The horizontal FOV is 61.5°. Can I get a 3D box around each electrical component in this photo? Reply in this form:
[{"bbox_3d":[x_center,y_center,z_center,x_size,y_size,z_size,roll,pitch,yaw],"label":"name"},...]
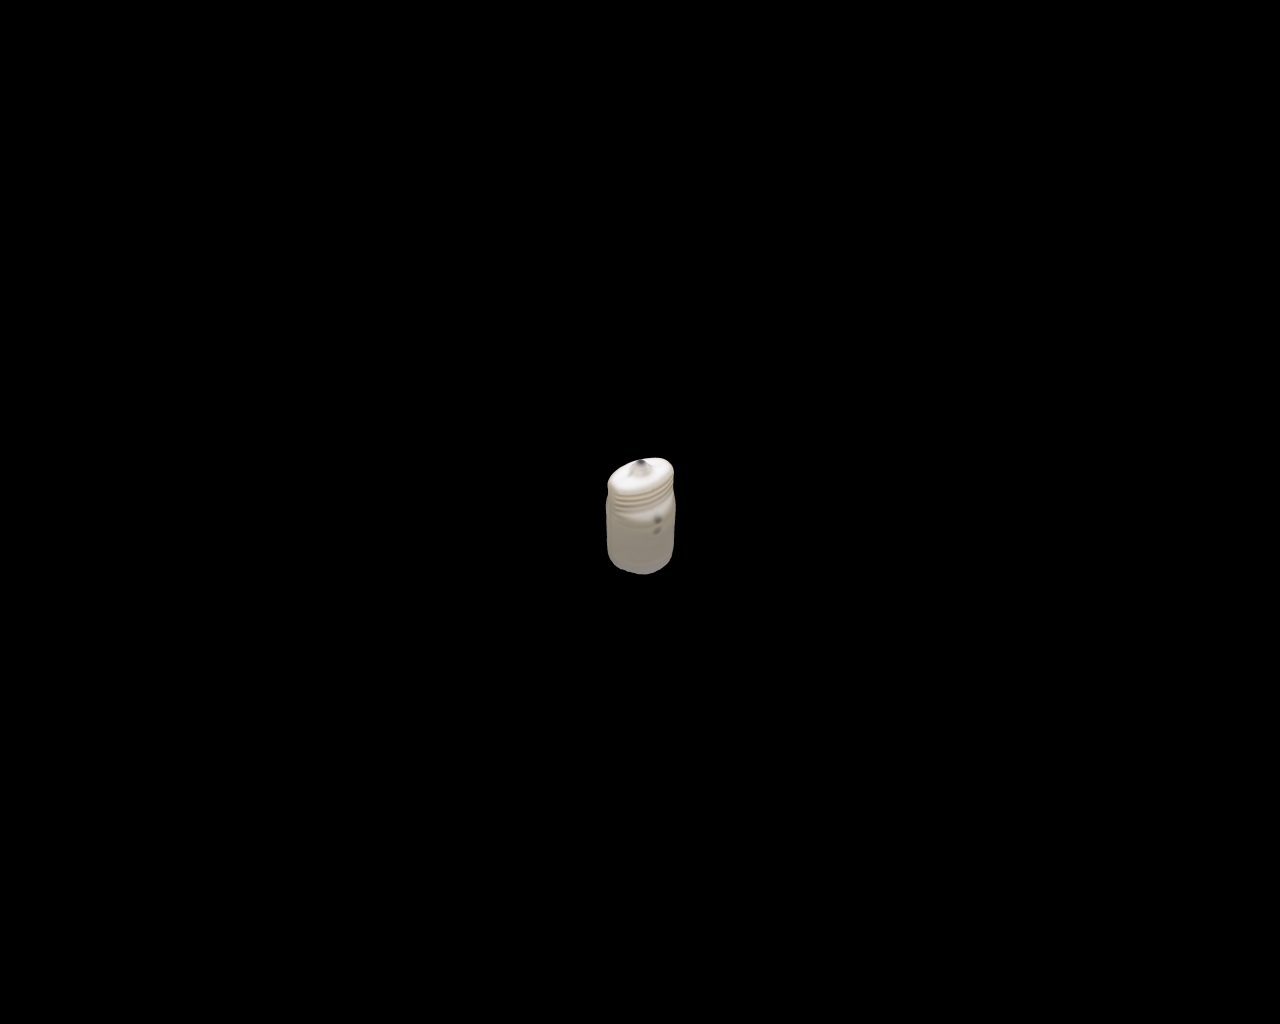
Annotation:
[{"bbox_3d":[0.001,-0.003,0.650,0.043,0.043,0.080,0,-45,0],"label":"electrical component"}]
